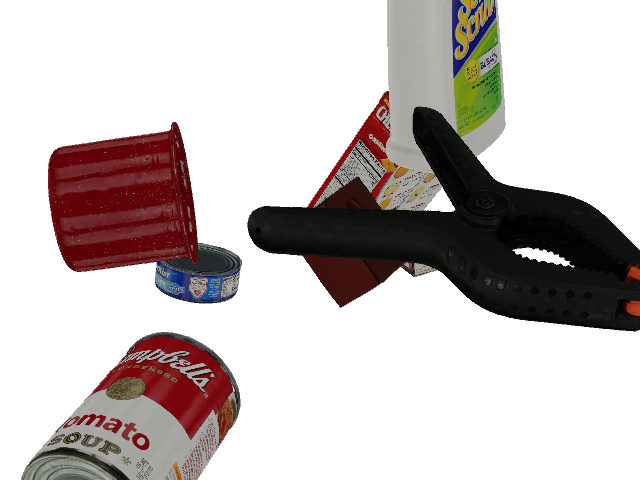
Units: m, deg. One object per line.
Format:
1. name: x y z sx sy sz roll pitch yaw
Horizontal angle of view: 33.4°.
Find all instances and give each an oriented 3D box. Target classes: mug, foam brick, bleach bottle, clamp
1. mug: -0.126 -0.025 0.699 0.081 0.093 0.117 -8 0 -2
2. foam brick: 0.022 0.002 0.827 0.051 0.078 0.052 -34 3 42
3. bleach bottle: 0.084 -0.181 0.760 0.068 0.251 0.102 16 38 36
4. clamp: 0.076 -0.003 0.570 0.164 0.036 0.210 -30 45 -33

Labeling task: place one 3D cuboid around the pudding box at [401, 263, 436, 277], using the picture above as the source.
1. pudding box: 0.165 0.010 1.605 0.113 0.039 0.090 -18 27 -20

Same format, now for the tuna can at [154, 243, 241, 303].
1. tuna can: -0.124 0.032 1.075 0.086 0.034 0.086 8 18 -3

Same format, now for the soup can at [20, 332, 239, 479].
1. soup can: -0.090 0.100 0.519 0.069 0.068 0.102 0 26 22

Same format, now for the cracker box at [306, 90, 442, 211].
1. cracker box: 0.088 -0.086 1.217 0.163 0.072 0.214 -21 -25 -45
